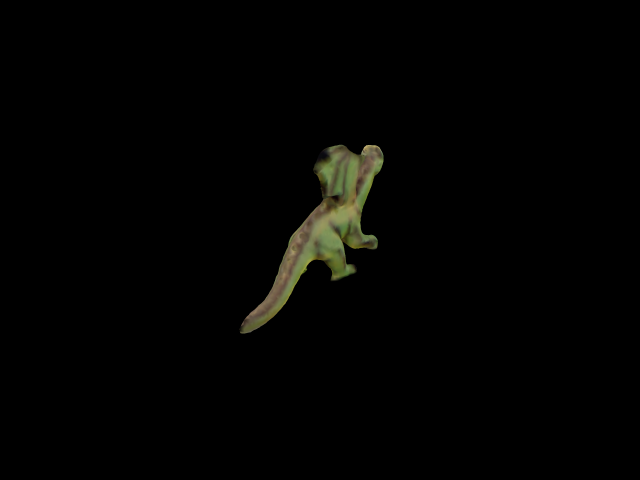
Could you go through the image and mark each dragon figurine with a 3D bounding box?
[{"bbox_3d":[0.003,-0.043,0.850,0.123,0.237,0.417,18,37,26],"label":"dragon figurine"}]
